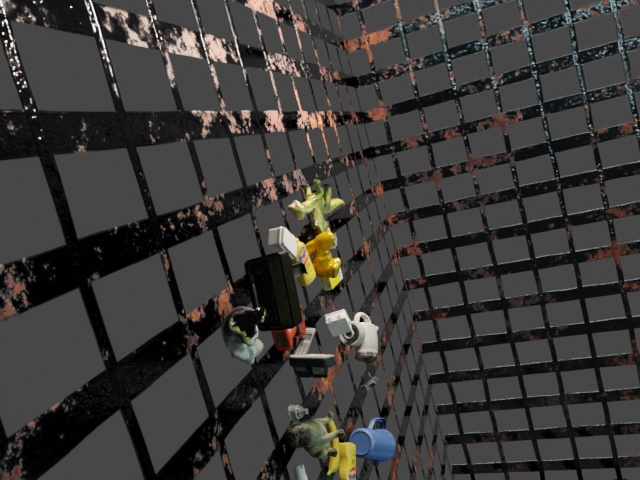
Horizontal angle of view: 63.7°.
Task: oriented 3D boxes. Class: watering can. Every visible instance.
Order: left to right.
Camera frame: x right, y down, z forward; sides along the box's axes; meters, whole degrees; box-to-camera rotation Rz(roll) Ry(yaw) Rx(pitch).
[{"bbox_3d":[0.227,0.464,2.407,0.103,0.343,0.229,-12,-115,20],"label":"watering can"}]

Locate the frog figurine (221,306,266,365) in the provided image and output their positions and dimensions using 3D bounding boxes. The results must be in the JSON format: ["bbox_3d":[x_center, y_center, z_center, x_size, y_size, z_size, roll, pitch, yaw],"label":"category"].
[{"bbox_3d":[-0.210,0.262,1.395,0.155,0.122,0.141,110,-19,-47],"label":"frog figurine"}]

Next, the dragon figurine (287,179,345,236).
[{"bbox_3d":[0.006,-0.106,2.115,0.121,0.407,0.246,-15,-112,33],"label":"dragon figurine"}]
